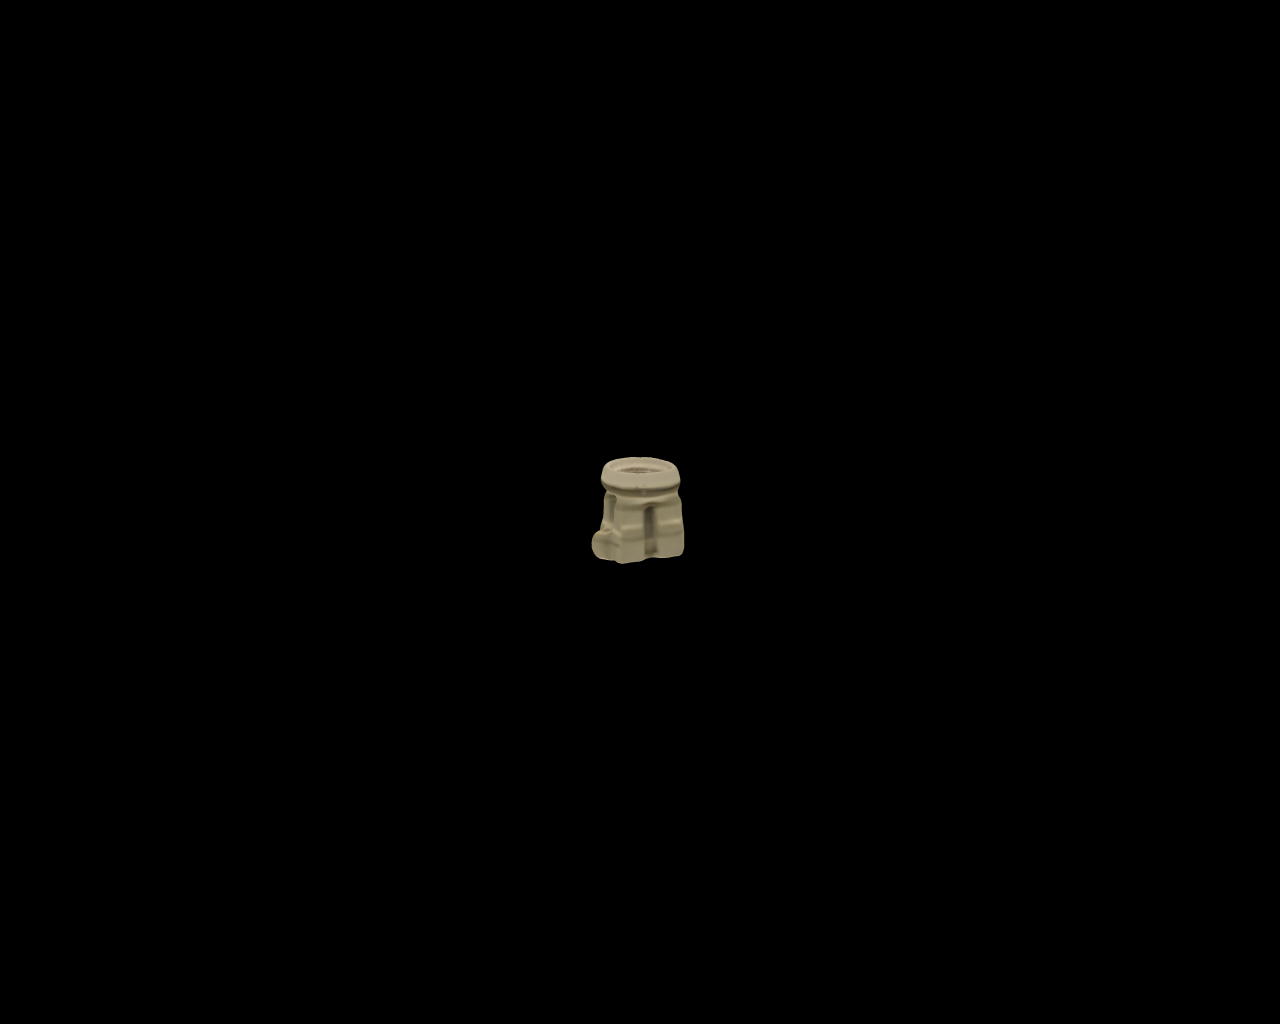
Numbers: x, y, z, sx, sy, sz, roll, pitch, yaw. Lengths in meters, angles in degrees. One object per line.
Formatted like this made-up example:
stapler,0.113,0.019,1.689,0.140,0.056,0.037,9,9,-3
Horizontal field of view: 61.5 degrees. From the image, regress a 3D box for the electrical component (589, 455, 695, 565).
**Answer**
electrical component,0.001,-0.003,0.650,0.066,0.055,0.048,-7,20,-20
